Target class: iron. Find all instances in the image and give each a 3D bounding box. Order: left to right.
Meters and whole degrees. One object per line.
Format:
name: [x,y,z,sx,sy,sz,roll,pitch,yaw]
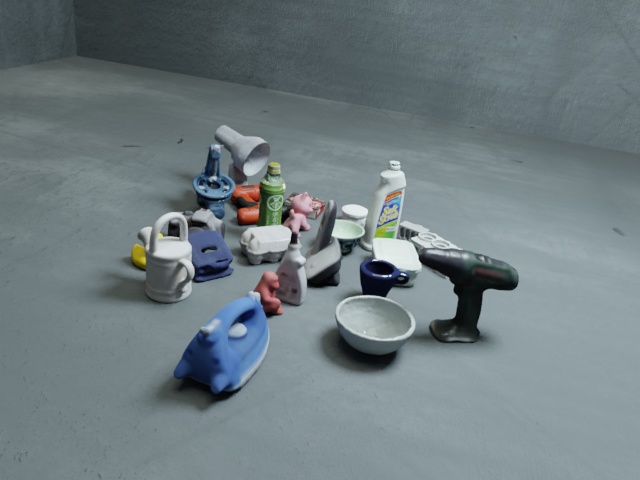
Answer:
iron: [-0.159,0.168,1.074,0.118,0.141,0.259,16,27,17]

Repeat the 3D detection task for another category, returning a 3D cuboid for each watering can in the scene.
watering can: [-0.337,0.028,1.251,0.172,0.194,0.101,15,27,14]

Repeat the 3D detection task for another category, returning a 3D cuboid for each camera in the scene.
camera: [-0.325,-0.017,1.454,0.143,0.101,0.137,9,26,3]

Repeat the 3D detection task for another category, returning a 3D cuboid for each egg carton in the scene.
egg carton: [-0.129,0.011,1.486,0.151,0.069,0.107,-7,30,-28]

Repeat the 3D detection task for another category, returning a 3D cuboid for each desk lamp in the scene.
desk lamp: [-0.265,-0.242,1.800,0.202,0.213,0.118,22,29,27]

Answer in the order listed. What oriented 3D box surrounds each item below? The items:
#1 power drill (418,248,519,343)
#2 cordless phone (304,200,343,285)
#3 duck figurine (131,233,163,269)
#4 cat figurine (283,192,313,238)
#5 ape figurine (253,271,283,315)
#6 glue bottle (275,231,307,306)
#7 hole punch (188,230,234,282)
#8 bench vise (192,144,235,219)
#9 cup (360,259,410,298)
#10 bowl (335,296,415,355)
power drill: [0.304,0.115,1.233,0.230,0.208,0.075,2,26,-11]
cordless phone: [0.013,0.005,1.405,0.094,0.185,0.147,3,26,-9]
duck figurine: [-0.401,0.021,1.372,0.104,0.086,0.077,12,26,10]
cat figurine: [-0.061,-0.082,1.639,0.067,0.118,0.128,15,27,16]
ape figurine: [-0.113,0.112,1.258,0.076,0.092,0.078,8,26,1]
glue bottle: [-0.063,0.060,1.285,0.078,0.173,0.037,16,27,18]
hole punch: [-0.268,0.036,1.373,0.109,0.091,0.100,-13,33,-36]
bench vise: [-0.325,-0.189,1.668,0.122,0.220,0.206,-13,32,-35]
cup: [0.145,0.106,1.338,0.117,0.095,0.091,9,26,4]
bowl: [0.110,0.187,1.186,0.167,0.075,0.167,6,26,-3]
